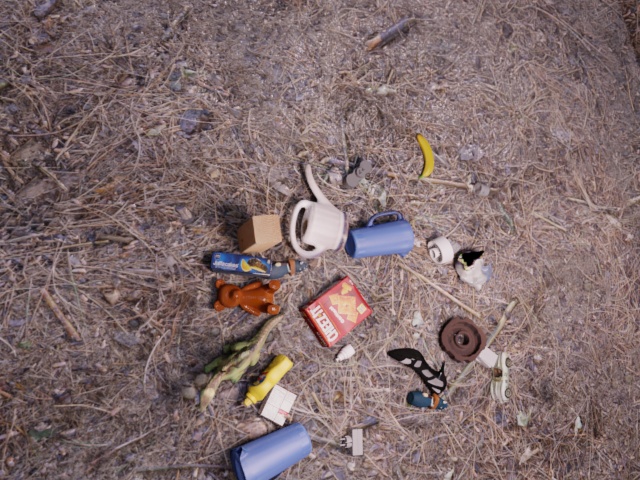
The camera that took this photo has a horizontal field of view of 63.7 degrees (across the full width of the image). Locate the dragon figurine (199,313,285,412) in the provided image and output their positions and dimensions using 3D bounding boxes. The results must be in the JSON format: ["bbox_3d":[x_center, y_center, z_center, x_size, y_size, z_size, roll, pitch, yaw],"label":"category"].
[{"bbox_3d":[-0.233,0.358,1.605,0.122,0.240,0.416,46,67,-4],"label":"dragon figurine"}]

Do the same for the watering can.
[{"bbox_3d":[0.006,-0.095,1.884,0.223,0.103,0.352,16,72,-20],"label":"watering can"}]

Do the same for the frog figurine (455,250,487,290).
[{"bbox_3d":[0.626,0.123,2.118,0.140,0.123,0.156,-56,139,-31],"label":"frog figurine"}]
